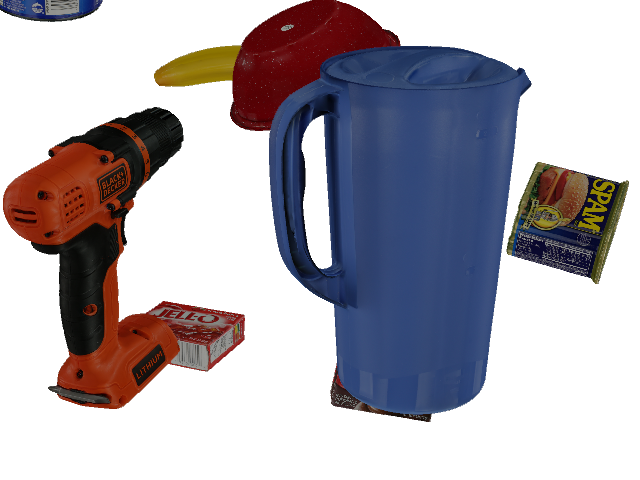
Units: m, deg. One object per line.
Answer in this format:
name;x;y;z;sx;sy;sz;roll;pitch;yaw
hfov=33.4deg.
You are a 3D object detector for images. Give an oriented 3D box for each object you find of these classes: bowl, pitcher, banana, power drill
bowl;-0.016;-0.161;0.918;0.162;0.055;0.162;-21;30;12
pitcher;0.056;-0.006;0.733;0.149;0.243;0.144;7;22;17
banana;-0.076;-0.178;1.118;0.198;0.037;0.069;11;44;19
power drill;-0.147;0.010;0.765;0.057;0.188;0.184;6;26;24

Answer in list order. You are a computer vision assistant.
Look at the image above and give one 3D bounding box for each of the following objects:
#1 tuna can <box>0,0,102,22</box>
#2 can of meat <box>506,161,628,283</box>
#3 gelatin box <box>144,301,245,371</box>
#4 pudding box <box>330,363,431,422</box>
tuna can;-0.206;-0.197;0.801;0.086;0.034;0.086;6;36;-4
can of meat;0.221;-0.019;0.954;0.084;0.057;0.102;16;48;17
gelatin box;-0.124;0.085;0.971;0.089;0.030;0.073;9;20;21
pudding box;0.074;0.143;1.162;0.113;0.090;0.039;9;23;-3
